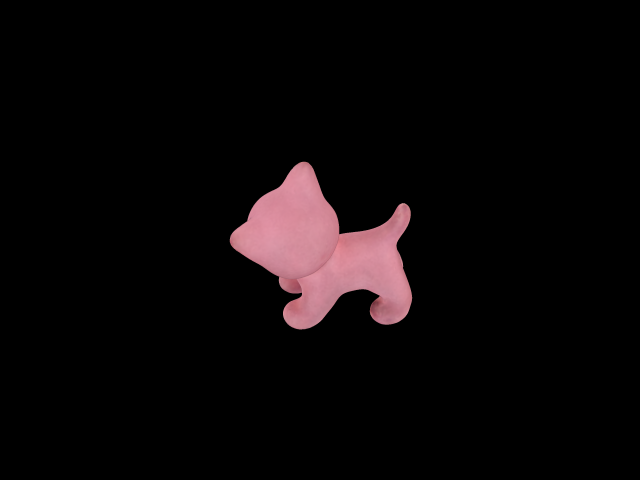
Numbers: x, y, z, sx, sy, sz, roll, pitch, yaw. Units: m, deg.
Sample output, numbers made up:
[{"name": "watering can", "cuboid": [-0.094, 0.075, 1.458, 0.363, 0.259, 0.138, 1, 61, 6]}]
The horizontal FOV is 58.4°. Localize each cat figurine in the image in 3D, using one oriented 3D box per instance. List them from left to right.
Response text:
[{"name": "cat figurine", "cuboid": [0.004, 0.001, 0.400, 0.128, 0.118, 0.067, -5, 40, -6]}]
